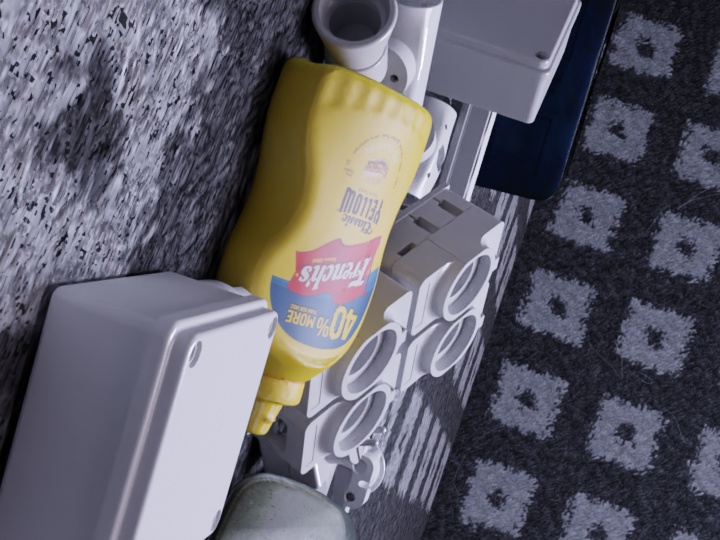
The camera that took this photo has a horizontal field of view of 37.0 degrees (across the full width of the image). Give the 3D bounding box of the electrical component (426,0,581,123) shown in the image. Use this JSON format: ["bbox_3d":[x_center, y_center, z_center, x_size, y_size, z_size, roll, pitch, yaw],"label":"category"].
[{"bbox_3d":[0.097,-0.173,0.801,0.056,0.109,0.108,100,14,-47],"label":"electrical component"}]

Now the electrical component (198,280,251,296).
[{"bbox_3d":[-0.068,0.024,0.500,0.046,0.040,0.040,-16,123,-83],"label":"electrical component"}]

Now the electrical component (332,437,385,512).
[{"bbox_3d":[-0.010,0.181,0.979,0.057,0.058,0.078,-5,113,-75],"label":"electrical component"}]

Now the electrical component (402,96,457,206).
[{"bbox_3d":[0.040,-0.096,0.812,0.079,0.043,0.077,61,48,-74],"label":"electrical component"}]

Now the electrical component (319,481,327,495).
[{"bbox_3d":[-0.055,0.161,0.773,0.065,0.044,0.044,-3,110,-73],"label":"electrical component"}]

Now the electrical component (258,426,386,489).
[{"bbox_3d":[-0.021,0.114,0.739,0.065,0.077,0.047,-47,131,-64],"label":"electrical component"}]

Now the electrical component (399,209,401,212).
[{"bbox_3d":[0.023,-0.029,0.852,0.046,0.040,0.040,-52,158,-73],"label":"electrical component"}]

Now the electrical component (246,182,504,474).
[{"bbox_3d":[0.014,0.037,0.693,0.186,0.060,0.105,-35,147,-37],"label":"electrical component"}]

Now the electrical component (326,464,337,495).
[{"bbox_3d":[-0.045,0.168,0.828,0.040,0.040,0.078,32,77,-78],"label":"electrical component"}]

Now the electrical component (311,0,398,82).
[{"bbox_3d":[-0.002,-0.123,0.579,0.065,0.044,0.044,87,24,-73],"label":"electrical component"}]

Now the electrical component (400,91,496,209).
[{"bbox_3d":[0.068,-0.097,0.897,0.079,0.063,0.121,-19,126,-76],"label":"electrical component"}]

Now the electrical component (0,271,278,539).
[{"bbox_3d":[-0.086,0.060,0.424,0.109,0.056,0.108,-13,121,-77],"label":"electrical component"}]

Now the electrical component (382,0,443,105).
[{"bbox_3d":[0.017,-0.126,0.654,0.079,0.044,0.077,-57,161,-53],"label":"electrical component"}]
